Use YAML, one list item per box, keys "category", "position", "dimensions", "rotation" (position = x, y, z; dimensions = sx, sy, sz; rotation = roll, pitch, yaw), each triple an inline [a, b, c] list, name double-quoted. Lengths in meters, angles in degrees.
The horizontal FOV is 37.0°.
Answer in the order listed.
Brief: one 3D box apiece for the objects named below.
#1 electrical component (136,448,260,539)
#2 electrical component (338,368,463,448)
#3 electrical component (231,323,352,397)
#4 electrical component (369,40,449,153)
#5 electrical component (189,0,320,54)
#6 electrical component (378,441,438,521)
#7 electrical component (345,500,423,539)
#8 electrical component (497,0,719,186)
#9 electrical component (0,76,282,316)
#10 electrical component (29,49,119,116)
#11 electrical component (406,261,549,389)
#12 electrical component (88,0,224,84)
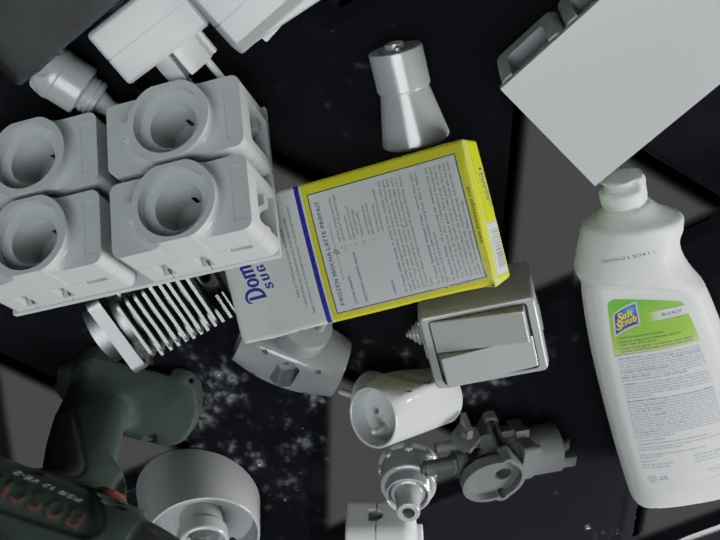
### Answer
- category: "electrical component"
  position: [-0.128, 0.195, 0.858]
  dimensions: [0.099, 0.064, 0.099]
  rotation: [-6, 124, -8]
- category: "electrical component"
  position: [0.020, 0.095, 0.783]
  dimensions: [0.079, 0.077, 0.043]
  rotation: [11, 104, 40]
- category: "electrical component"
  position: [-0.043, 0.048, 0.764]
  dimensions: [0.077, 0.043, 0.079]
  rotation: [22, 142, -9]
- category: "electrical component"
  position: [0.029, -0.113, 0.684]
  dimensions: [0.044, 0.044, 0.065]
  rotation: [-11, 112, 9]
- category: "electrical component"
  position: [-0.049, -0.181, 0.638]
  dimensions: [0.096, 0.061, 0.061]
  rotation: [-36, 111, 20]
- category: "electrical component"
  position: [0.037, 0.165, 0.820]
  dimensions: [0.048, 0.062, 0.048]
  rotation: [1, 118, 2]
- category: "electrical component"
  position: [0.021, 0.233, 0.862]
  dimensions: [0.059, 0.053, 0.095]
  rotation: [-2, 118, 4]
- category: "electrical component"
  position: [0.168, -0.139, 0.650]
  dimensions: [0.089, 0.061, 0.150]
  rotation: [42, 112, -18]
- category: "electrical component"
  position: [-0.152, -0.047, 0.679]
  dimensions: [0.186, 0.105, 0.060]
  rotation: [-12, 158, 12]
- category: "electrical component"
  position: [-0.180, -0.116, 0.696]
  dimensions: [0.061, 0.035, 0.035]
  rotation: [33, 115, -17]
- category: "electrical component"
  position: [0.079, 0.042, 0.752]
  dimensions: [0.096, 0.061, 0.061]
  rotation: [-11, 117, 9]
- category: "electrical component"
  position: [-0.116, -0.141, 0.672]
  dimensions: [0.066, 0.047, 0.076]
  rotation: [-32, 113, 18]
